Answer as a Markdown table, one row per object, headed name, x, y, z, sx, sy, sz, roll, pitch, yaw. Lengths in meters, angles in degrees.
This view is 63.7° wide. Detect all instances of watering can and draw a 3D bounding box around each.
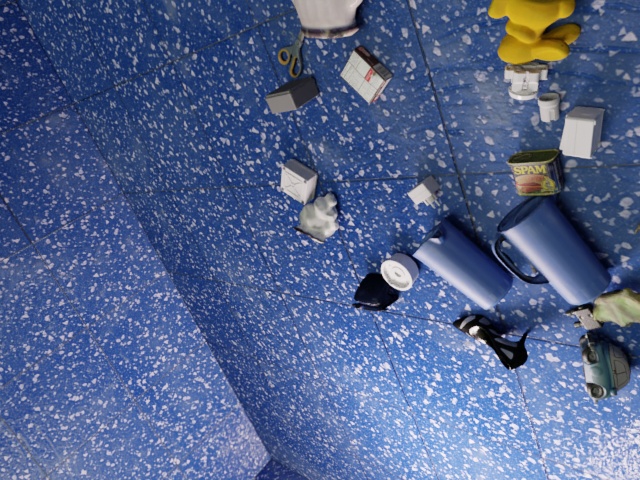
| name | x | y | z | sx | sy | sz | roll | pitch | yaw |
| --- | --- | --- | --- | --- | --- | --- | --- | --- | --- |
| watering can | -0.026 | -0.590 | 1.215 | 0.350 | 0.106 | 0.219 | 19 | 134 | 35 |

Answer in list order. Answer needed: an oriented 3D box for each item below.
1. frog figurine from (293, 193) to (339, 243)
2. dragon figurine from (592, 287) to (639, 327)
| name | x | y | z | sx | sy | sz | roll | pitch | yaw |
| --- | --- | --- | --- | --- | --- | --- | --- | --- | --- |
| frog figurine | 0.005 | -0.083 | 1.656 | 0.139 | 0.122 | 0.158 | 35 | 106 | 34 |
| dragon figurine | 0.713 | 0.198 | 1.110 | 0.246 | 0.123 | 0.400 | 39 | 138 | 34 |
